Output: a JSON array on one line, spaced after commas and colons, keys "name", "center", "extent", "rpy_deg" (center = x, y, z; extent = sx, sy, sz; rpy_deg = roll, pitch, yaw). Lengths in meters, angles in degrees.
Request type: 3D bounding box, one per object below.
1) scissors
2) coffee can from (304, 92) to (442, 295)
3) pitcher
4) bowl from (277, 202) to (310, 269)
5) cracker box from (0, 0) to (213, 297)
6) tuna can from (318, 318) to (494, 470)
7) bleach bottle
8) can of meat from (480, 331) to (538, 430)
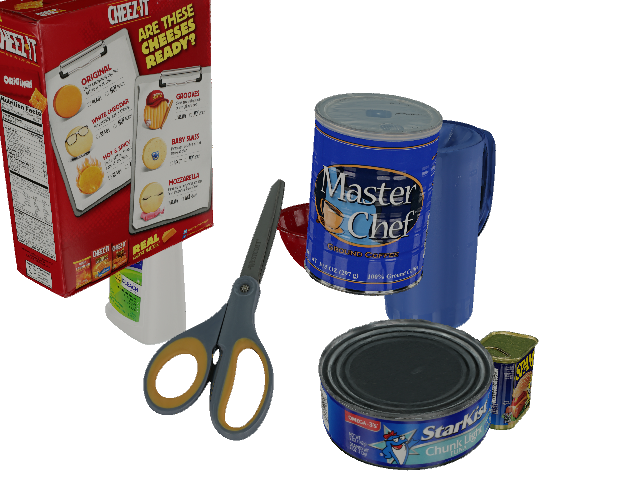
[{"name": "scissors", "center": [-0.071, 0.043, 0.739], "extent": [0.096, 0.201, 0.016], "rpy_deg": [-4, -33, 3]}, {"name": "coffee can", "center": [0.042, -0.040, 0.880], "extent": [0.103, 0.140, 0.103], "rpy_deg": [4, 25, -2]}, {"name": "pitcher", "center": [0.138, -0.020, 1.287], "extent": [0.149, 0.243, 0.145], "rpy_deg": [0, 23, 6]}, {"name": "bowl", "center": [0.030, 0.003, 1.107], "extent": [0.162, 0.055, 0.162], "rpy_deg": [-1, 16, 0]}, {"name": "cracker box", "center": [-0.161, -0.087, 0.816], "extent": [0.072, 0.214, 0.163], "rpy_deg": [21, 33, 33]}, {"name": "tuna can", "center": [0.042, 0.075, 0.527], "extent": [0.086, 0.034, 0.086], "rpy_deg": [-2, 27, 1]}, {"name": "bleach bottle", "center": [-0.192, -0.017, 1.156], "extent": [0.067, 0.251, 0.103], "rpy_deg": [-19, 34, -36]}, {"name": "can of meat", "center": [0.204, 0.156, 1.196], "extent": [0.058, 0.084, 0.101], "rpy_deg": [8, 13, 26]}]
